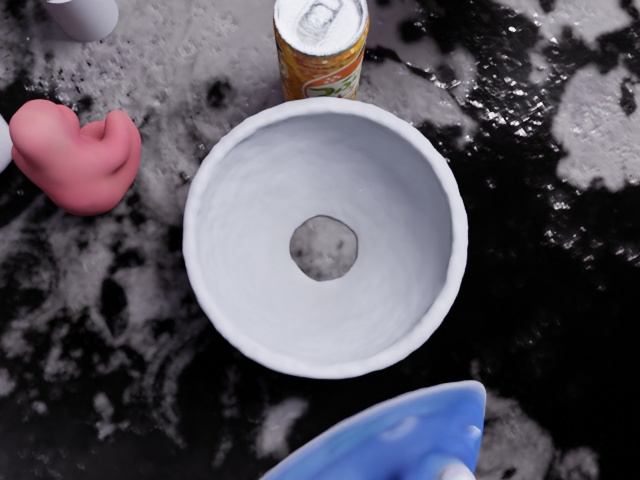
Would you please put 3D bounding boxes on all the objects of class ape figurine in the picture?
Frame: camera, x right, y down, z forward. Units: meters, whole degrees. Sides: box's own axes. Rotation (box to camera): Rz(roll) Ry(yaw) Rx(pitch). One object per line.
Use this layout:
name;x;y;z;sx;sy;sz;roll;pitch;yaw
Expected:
ape figurine;-0.159;-0.058;0.361;0.078;0.092;0.076;3;80;0

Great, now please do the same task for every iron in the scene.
iron;0.013;0.171;0.300;0.258;0.141;0.118;-44;84;-7

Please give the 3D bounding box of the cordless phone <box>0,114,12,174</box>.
cordless phone;-0.278;-0.063;0.313;0.147;0.185;0.094;-43;83;-7

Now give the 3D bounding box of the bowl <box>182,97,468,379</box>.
bowl;0.003;0.001;0.362;0.167;0.075;0.167;0;81;-1
